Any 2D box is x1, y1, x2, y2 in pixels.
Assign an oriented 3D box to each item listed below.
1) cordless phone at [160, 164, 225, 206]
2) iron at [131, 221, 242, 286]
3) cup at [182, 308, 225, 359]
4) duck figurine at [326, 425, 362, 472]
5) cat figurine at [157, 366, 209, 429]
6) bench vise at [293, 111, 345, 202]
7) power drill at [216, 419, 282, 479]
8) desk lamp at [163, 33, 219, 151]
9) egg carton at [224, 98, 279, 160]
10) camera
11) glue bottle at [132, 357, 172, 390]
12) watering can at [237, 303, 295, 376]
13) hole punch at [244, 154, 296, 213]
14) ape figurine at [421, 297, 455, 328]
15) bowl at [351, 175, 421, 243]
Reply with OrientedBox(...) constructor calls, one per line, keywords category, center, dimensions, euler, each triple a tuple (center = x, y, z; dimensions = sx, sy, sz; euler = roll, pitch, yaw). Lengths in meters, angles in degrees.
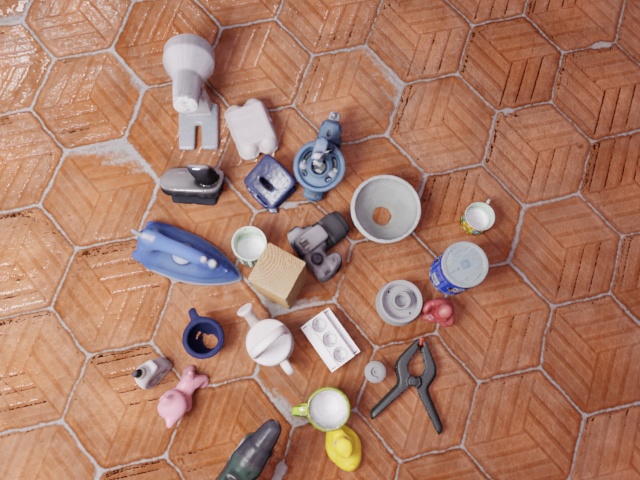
OrientedBox(category="cordless phone", center=(-0.302, -0.148, 1.319), dimensions=(0.147, 0.185, 0.094), euler=(0, 77, -1))
OrientedBox(category="iron", center=(-0.304, 0.033, 1.301), dimensions=(0.258, 0.141, 0.119), euler=(20, 78, 3))
OrientedBox(category="cup", center=(-0.260, 0.211, 1.286), dimensions=(0.092, 0.095, 0.117), euler=(-26, 79, -7))
OrientedBox(category="duck figurine", center=(0.053, 0.453, 1.244), dimensions=(0.077, 0.086, 0.104), euler=(-23, 79, -6))
OrientedBox(category="cat figurine", center=(-0.305, 0.339, 1.245), dimensions=(0.067, 0.118, 0.128), euler=(29, 78, 6))
OrientedBox(category="bench vise", center=(-0.003, -0.211, 1.323), dimensions=(0.121, 0.220, 0.207), euler=(-2, 77, -1))
OrientedBox(category="power drill", center=(-0.152, 0.459, 1.175), dimensions=(0.075, 0.208, 0.230), euler=(35, 79, 7))
OrientedBox(category="desk lamp", center=(-0.298, -0.343, 1.348), dimensions=(0.118, 0.213, 0.203), euler=(-3, 77, -2))
OrientedBox(category="egg carton", center=(-0.166, -0.273, 1.409), dimensions=(0.107, 0.069, 0.150), euler=(-22, 79, -6))
OrientedBox(category="camera", center=(0.012, 0.005, 1.336), dimensions=(0.137, 0.101, 0.143), euler=(-38, 81, -9))
OrientedBox(category="glue bottle", center=(-0.370, 0.285, 1.227), dimensions=(0.037, 0.173, 0.078), euler=(42, 80, 8))
OrientedBox(category="watering can", center=(-0.115, 0.217, 1.237), dimensions=(0.172, 0.194, 0.101), euler=(30, 79, 6))
OrientedBox(category="hole punch", center=(-0.119, -0.133, 1.368), dimensions=(0.101, 0.091, 0.108), euler=(-44, 82, -10))
OrientedBox(category="ape figurine", center=(0.278, 0.164, 1.310), dimensions=(0.076, 0.092, 0.078), euler=(-36, 80, -8))
OrientedBox(category="bowl", center=(0.153, -0.067, 1.368), dimensions=(0.167, 0.075, 0.167), euler=(0, 77, -1))
